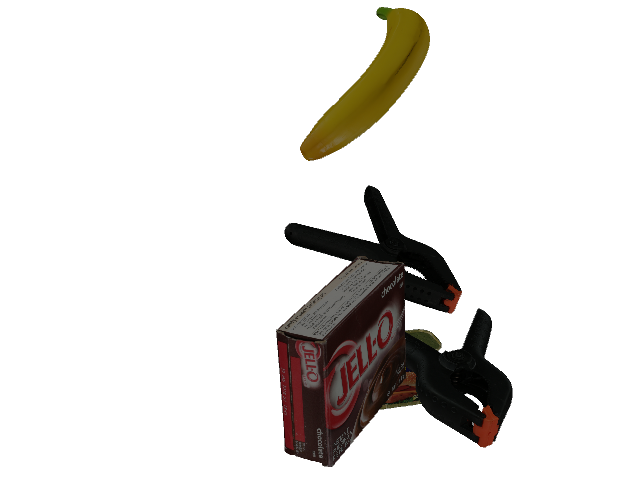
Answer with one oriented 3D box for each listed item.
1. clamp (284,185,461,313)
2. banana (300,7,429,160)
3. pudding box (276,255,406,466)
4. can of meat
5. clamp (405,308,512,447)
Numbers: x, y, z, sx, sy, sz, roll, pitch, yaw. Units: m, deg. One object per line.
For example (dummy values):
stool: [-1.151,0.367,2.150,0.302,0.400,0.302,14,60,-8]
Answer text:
clamp: [0.071,0.017,1.246,0.164,0.036,0.210,-21,51,-38]
banana: [0.048,-0.137,0.894,0.070,0.197,0.037,-16,-55,44]
pudding box: [0.016,0.073,0.673,0.039,0.090,0.113,11,29,25]
can of meat: [0.102,0.169,1.395,0.102,0.084,0.057,-4,25,-18]
clamp: [0.120,0.108,0.905,0.120,0.039,0.172,-12,35,-19]
